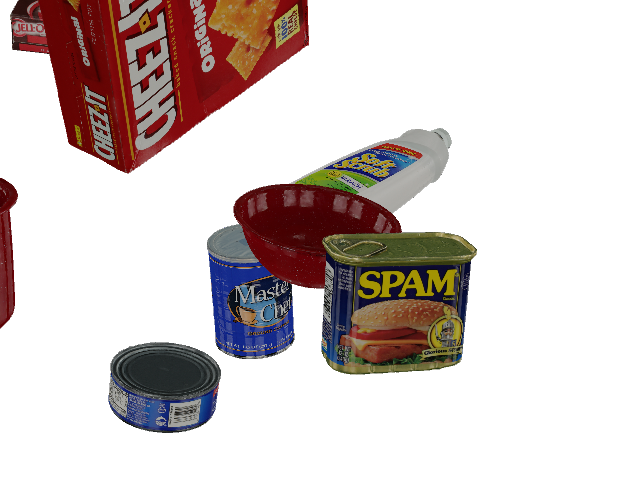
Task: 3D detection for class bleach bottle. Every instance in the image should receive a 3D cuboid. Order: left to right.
[{"bbox_3d":[0.061,-0.072,1.240,0.103,0.068,0.250,27,44,33],"label":"bleach bottle"}]

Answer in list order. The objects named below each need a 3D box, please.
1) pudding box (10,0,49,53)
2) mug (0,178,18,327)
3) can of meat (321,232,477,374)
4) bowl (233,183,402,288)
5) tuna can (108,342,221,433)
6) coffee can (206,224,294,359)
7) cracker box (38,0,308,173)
[{"bbox_3d":[-0.216,-0.202,0.940,0.090,0.039,0.113,7,34,-5],"label":"pudding box"},{"bbox_3d":[-0.235,0.015,0.636,0.093,0.081,0.117,17,28,27],"label":"mug"},{"bbox_3d":[0.051,0.042,0.732,0.102,0.084,0.057,-1,17,-14],"label":"can of meat"},{"bbox_3d":[-0.006,0.001,1.022,0.162,0.055,0.162,7,24,-3],"label":"bowl"},{"bbox_3d":[-0.122,0.114,0.834,0.086,0.034,0.086,8,22,-3],"label":"tuna can"},{"bbox_3d":[-0.086,0.062,1.335,0.103,0.140,0.103,-2,25,1],"label":"coffee can"},{"bbox_3d":[-0.097,-0.173,0.778,0.072,0.164,0.213,27,50,26],"label":"cracker box"}]
